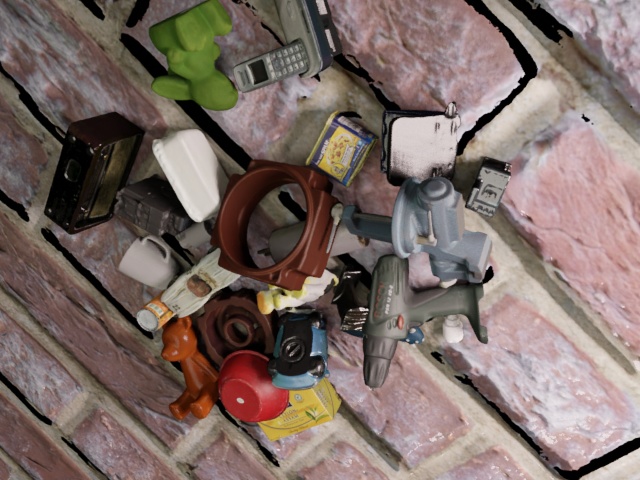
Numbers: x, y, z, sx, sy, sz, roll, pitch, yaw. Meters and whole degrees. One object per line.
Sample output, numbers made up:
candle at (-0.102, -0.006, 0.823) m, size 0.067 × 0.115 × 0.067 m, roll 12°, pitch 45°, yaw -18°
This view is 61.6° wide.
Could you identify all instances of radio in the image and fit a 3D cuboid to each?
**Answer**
radio at (-0.437, -0.125, 1.032) m, size 0.073 × 0.131 × 0.229 m, roll 34°, pitch 118°, yaw 6°

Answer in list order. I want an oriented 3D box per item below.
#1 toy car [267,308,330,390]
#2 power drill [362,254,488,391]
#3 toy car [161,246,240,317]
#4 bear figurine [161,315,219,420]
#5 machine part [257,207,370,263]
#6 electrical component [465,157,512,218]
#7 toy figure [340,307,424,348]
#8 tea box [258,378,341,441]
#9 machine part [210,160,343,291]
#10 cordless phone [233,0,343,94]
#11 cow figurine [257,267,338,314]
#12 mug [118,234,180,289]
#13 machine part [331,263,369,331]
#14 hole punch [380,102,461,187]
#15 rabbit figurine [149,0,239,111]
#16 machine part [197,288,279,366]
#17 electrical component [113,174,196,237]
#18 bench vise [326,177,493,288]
toy car at (-0.032, 0.216, 1.032) m, size 0.109 × 0.162 × 0.102 m, roll -6°, pitch 148°, yaw 17°
power drill at (0.175, 0.139, 0.910) m, size 0.207 × 0.086 × 0.232 m, roll -3°, pitch 78°, yaw 17°
toy car at (-0.225, 0.075, 1.055) m, size 0.202 × 0.056 × 0.073 m, roll -37°, pitch 111°, yaw 16°
bear figurine at (-0.285, 0.263, 1.134) m, size 0.120 × 0.132 × 0.195 m, roll -15°, pitch 112°, yaw 39°
machine part at (-0.002, -0.003, 0.955) m, size 0.243 × 0.079 × 0.079 m, roll -16°, pitch 104°, yaw 24°
electrical component at (0.253, -0.077, 0.810) m, size 0.048 × 0.119 × 0.074 m, roll 21°, pitch 113°, yaw 11°
toy figure at (0.115, 0.156, 0.986) m, size 0.155 × 0.064 × 0.058 m, roll 8°, pitch 75°, yaw 12°
tea box at (-0.054, 0.339, 1.112) m, size 0.170 × 0.068 × 0.098 m, roll -31°, pitch 97°, yaw 28°
machine part at (-0.077, -0.027, 0.906) m, size 0.202 × 0.087 × 0.201 m, roll 15°, pitch 84°, yaw 29°
cordless phone at (-0.070, -0.319, 0.854) m, size 0.184 × 0.089 × 0.146 m, roll -11°, pitch 107°, yaw 28°
cow figurine at (-0.046, 0.092, 0.998) m, size 0.167 × 0.098 × 0.068 m, roll -30°, pitch 67°, yaw 47°
mug at (-0.338, 0.044, 1.099) m, size 0.107 × 0.081 × 0.109 m, roll 33°, pitch 113°, yaw -9°
machine part at (0.050, 0.102, 0.948) m, size 0.039 × 0.139 × 0.084 m, roll 21°, pitch 117°, yaw -20°
hole punch at (0.152, -0.148, 0.848) m, size 0.116 × 0.092 × 0.142 m, roll -3°, pitch 109°, yaw -9°
rabbit figurine at (-0.212, -0.287, 0.901) m, size 0.159 × 0.121 × 0.170 m, roll -11°, pitch 122°, yaw 27°
machine part at (-0.162, 0.182, 1.097) m, size 0.180 × 0.056 × 0.179 m, roll 6°, pitch 111°, yaw 17°
electrical component at (-0.300, -0.063, 1.017) m, size 0.134 × 0.115 × 0.058 m, roll 26°, pitch 121°, yaw 9°
bench vise at (0.135, -0.014, 0.822) m, size 0.241 × 0.129 × 0.223 m, roll 10°, pitch 157°, yaw 27°
